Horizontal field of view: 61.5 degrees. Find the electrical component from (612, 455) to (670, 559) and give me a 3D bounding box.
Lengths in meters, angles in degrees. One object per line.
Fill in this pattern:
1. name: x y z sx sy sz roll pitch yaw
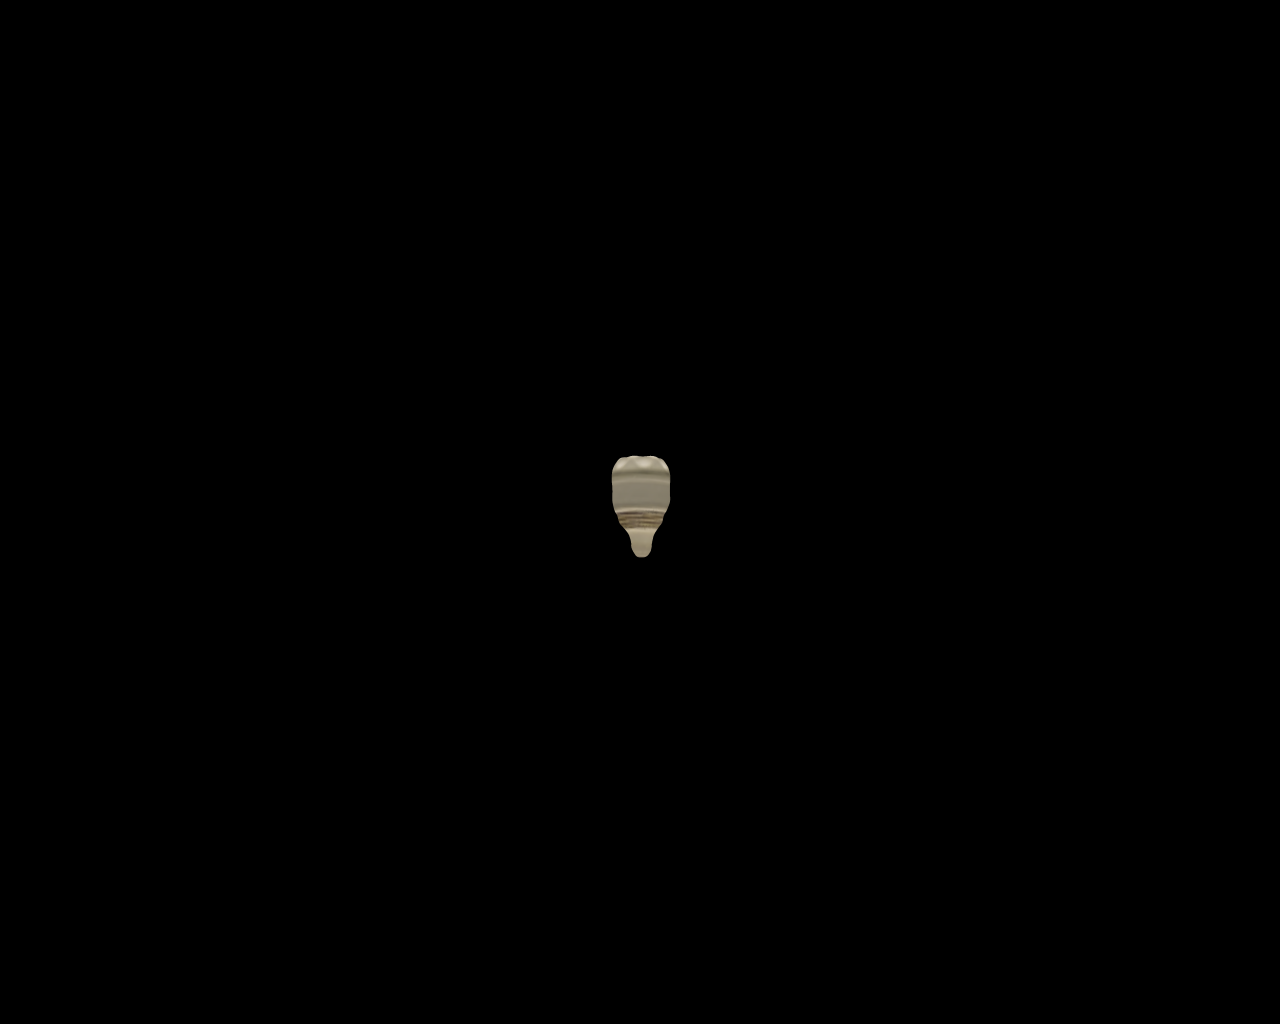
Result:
1. electrical component: 0.001 -0.003 0.650 0.035 0.061 0.035 0 -4 0
